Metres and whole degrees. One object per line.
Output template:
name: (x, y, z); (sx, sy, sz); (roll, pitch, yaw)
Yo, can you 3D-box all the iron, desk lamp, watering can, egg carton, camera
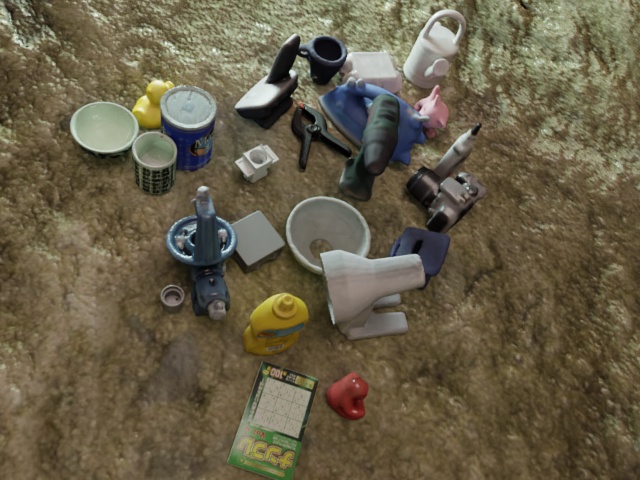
iron: (0.119, -0.283, 1.255); (0.258, 0.141, 0.119); (34, 59, 4)
desk lamp: (0.083, 0.091, 1.002); (0.203, 0.213, 0.118); (-4, 64, -17)
watering can: (0.281, -0.458, 1.363); (0.101, 0.194, 0.172); (-10, 65, -20)
egg carton: (0.118, -0.389, 1.353); (0.150, 0.069, 0.107); (-8, 65, -19)
camera: (0.265, -0.106, 1.223); (0.136, 0.100, 0.143); (45, 61, 11)

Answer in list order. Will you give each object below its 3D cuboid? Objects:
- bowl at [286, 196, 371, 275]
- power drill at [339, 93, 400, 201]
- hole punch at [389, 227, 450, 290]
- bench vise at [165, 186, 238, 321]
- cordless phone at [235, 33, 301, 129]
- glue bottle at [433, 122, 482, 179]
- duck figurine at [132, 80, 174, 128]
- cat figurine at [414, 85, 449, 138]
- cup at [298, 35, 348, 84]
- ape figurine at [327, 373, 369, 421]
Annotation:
bowl: (0.010, 0.004, 1.110); (0.167, 0.074, 0.167); (7, 61, -12)
power drill: (0.104, -0.173, 1.152); (0.075, 0.208, 0.230); (17, 59, -5)
hole punch: (0.193, 0.029, 1.137); (0.101, 0.091, 0.109); (27, 59, 0)
bench vise: (-0.179, 0.020, 0.964); (0.122, 0.219, 0.207); (-27, 72, -26)
cordless phone: (-0.102, -0.339, 1.199); (0.094, 0.185, 0.148); (31, 59, 3)
glue bottle: (0.305, -0.196, 1.241); (0.078, 0.173, 0.037); (-37, 76, -28)
duck figurine: (-0.334, -0.283, 1.163); (0.077, 0.086, 0.105); (41, 60, 9)
cat figurine: (0.259, -0.297, 1.315); (0.067, 0.117, 0.128); (16, 60, -6)
cup: (-0.004, -0.406, 1.315); (0.118, 0.095, 0.091); (3, 62, -14)
ape figurine: (0.055, 0.261, 0.974); (0.076, 0.092, 0.078); (18, 59, -5)
